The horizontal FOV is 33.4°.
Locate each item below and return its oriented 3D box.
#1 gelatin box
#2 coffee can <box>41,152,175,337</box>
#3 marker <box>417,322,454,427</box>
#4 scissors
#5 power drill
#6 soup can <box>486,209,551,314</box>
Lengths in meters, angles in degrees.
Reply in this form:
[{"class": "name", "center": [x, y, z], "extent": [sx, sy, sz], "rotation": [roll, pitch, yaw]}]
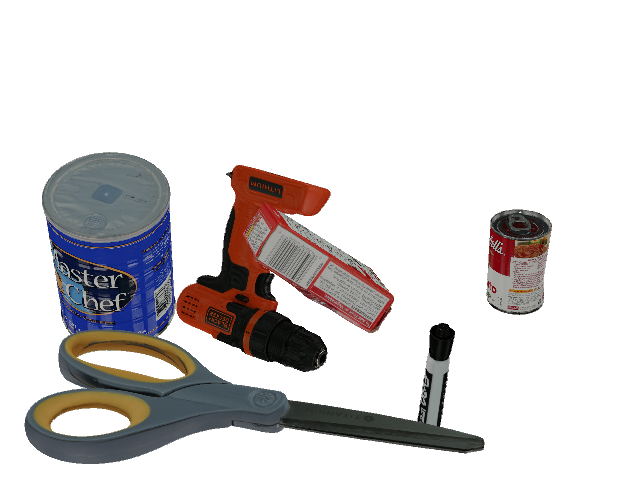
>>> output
[{"class": "gelatin box", "center": [-0.002, 0.016, 0.664], "extent": [0.089, 0.030, 0.073], "rotation": [33, 5, -15]}, {"class": "coffee can", "center": [-0.177, 0.010, 0.911], "extent": [0.103, 0.103, 0.140], "rotation": [2, -45, -2]}, {"class": "marker", "center": [0.088, 0.112, 0.825], "extent": [0.020, 0.121, 0.020], "rotation": [2, 37, -2]}, {"class": "scissors", "center": [-0.040, 0.081, 0.461], "extent": [0.202, 0.016, 0.096], "rotation": [15, 31, 24]}, {"class": "power drill", "center": [-0.053, 0.027, 1.097], "extent": [0.185, 0.188, 0.057], "rotation": [19, 4, 29]}, {"class": "soup can", "center": [0.225, 0.025, 1.217], "extent": [0.068, 0.102, 0.068], "rotation": [-1, 30, 1]}]
